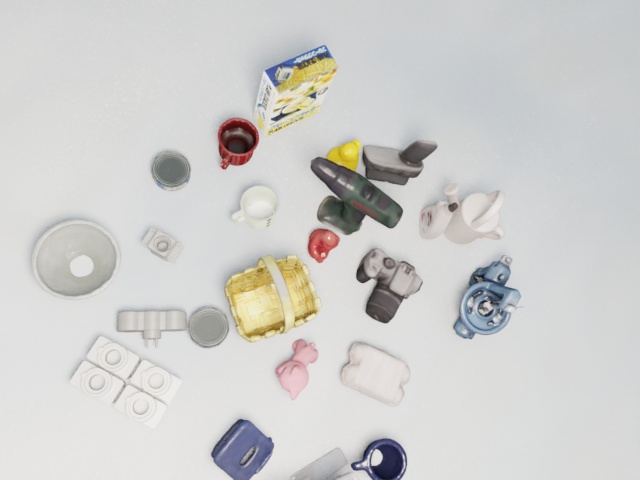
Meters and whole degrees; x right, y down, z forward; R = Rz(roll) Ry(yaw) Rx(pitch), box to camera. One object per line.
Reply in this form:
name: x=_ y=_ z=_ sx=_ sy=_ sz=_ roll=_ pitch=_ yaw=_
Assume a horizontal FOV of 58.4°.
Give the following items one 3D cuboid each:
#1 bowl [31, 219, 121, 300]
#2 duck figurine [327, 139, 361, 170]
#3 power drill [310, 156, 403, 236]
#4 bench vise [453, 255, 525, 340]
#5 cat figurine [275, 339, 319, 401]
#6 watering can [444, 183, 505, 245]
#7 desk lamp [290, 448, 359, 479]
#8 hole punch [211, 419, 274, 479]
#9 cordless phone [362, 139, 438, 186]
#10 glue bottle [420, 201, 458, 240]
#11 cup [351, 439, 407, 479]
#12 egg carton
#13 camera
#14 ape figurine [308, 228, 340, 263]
bowl: x=-0.492 y=0.046 z=1.173 sx=0.168 sy=0.074 sz=0.167 roll=4 pitch=75 yaw=-13
duck figurine: x=0.060 y=-0.198 z=1.367 sx=0.077 sy=0.086 sz=0.105 roll=43 pitch=70 yaw=1
power drill: x=0.062 y=-0.086 z=1.272 sx=0.230 sy=0.208 sz=0.076 roll=27 pitch=71 yaw=-5
bench vise: x=0.386 y=0.116 z=1.290 sx=0.121 sy=0.219 sz=0.207 roll=15 pitch=72 yaw=-9
cat figurine: x=-0.046 y=0.268 z=1.199 sx=0.067 sy=0.117 sz=0.128 roll=34 pitch=70 yaw=-2
watering can: x=0.364 y=-0.063 z=1.347 sx=0.173 sy=0.194 sz=0.101 roll=17 pitch=72 yaw=-8
desk lamp: x=-0.003 y=0.497 z=1.097 sx=0.203 sy=0.213 sz=0.118 roll=-27 pitch=83 yaw=-18
hole punch: x=-0.150 y=0.423 z=1.146 sx=0.101 sy=0.091 sz=0.109 roll=41 pitch=70 yaw=0
cordless phone: x=0.186 y=-0.206 z=1.347 sx=0.148 sy=0.185 sz=0.094 roll=4 pitch=74 yaw=-12
glue bottle: x=0.280 y=-0.057 z=1.336 sx=0.037 sy=0.173 sz=0.078 roll=1 pitch=75 yaw=-13
cup: x=0.113 y=0.463 z=1.197 sx=0.118 sy=0.095 sz=0.091 roll=-4 pitch=76 yaw=-14
egg carton: x=0.123 y=0.294 z=1.258 sx=0.150 sy=0.069 sz=0.107 roll=25 pitch=71 yaw=-6
camera: x=0.147 y=0.108 z=1.298 sx=0.143 sy=0.100 sz=0.137 roll=32 pitch=70 yaw=-4
ape figurine: x=0.012 y=0.005 z=1.297 sx=0.078 sy=0.092 sz=0.076 roll=-13 pitch=79 yaw=-16
